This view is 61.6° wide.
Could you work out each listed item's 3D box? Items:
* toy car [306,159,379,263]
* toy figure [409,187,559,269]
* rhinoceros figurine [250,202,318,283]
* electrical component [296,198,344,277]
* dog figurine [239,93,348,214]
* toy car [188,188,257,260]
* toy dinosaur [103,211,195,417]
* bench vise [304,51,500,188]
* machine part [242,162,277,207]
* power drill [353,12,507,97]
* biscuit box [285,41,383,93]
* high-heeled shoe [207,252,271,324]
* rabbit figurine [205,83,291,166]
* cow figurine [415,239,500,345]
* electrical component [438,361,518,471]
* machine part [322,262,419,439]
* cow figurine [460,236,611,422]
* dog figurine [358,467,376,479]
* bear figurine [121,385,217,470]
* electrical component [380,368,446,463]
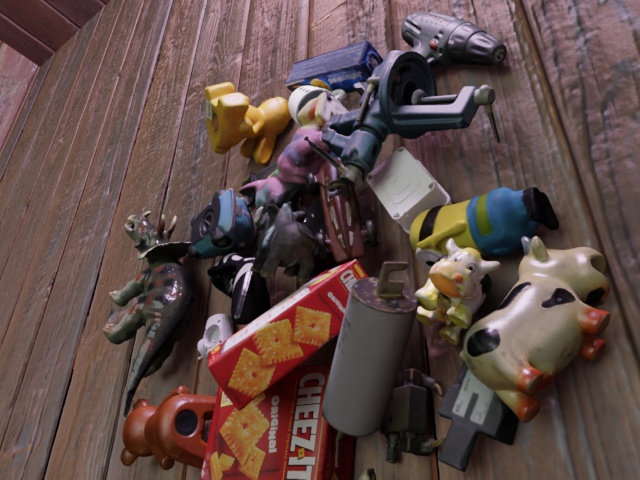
[{"bbox_3d":[0.030,-0.051,0.791,0.089,0.053,0.202,-12,45,6],"label":"toy car"},{"bbox_3d":[0.196,-0.016,0.671,0.180,0.082,0.089,-26,29,39],"label":"toy figure"},{"bbox_3d":[-0.059,-0.001,0.787,0.190,0.073,0.112,-147,65,-71],"label":"rhinoceros figurine"},{"bbox_3d":[-0.002,-0.003,0.863,0.134,0.058,0.115,-43,40,12],"label":"electrical component"},{"bbox_3d":[-0.041,-0.134,0.952,0.219,0.108,0.191,-28,48,30],"label":"dog figurine"},{"bbox_3d":[-0.172,-0.015,0.994,0.161,0.103,0.109,-36,47,42],"label":"toy car"},{"bbox_3d":[-0.296,0.114,1.005,0.192,0.131,0.405,-42,43,17],"label":"toy dinosaur"},{"bbox_3d":[0.118,-0.171,0.740,0.241,0.128,0.223,9,58,44],"label":"bench vise"},{"bbox_3d":[-0.102,-0.120,1.050,0.139,0.039,0.084,-31,41,27],"label":"machine part"},{"bbox_3d":[0.163,-0.278,0.876,0.207,0.086,0.232,-46,40,16],"label":"power drill"},{"bbox_3d":[0.026,-0.324,1.048,0.203,0.059,0.063,1,63,44],"label":"biscuit box"},{"bbox_3d":[-0.151,0.078,0.873,0.145,0.086,0.249,-13,15,13],"label":"high-heeled shoe"},{"bbox_3d":[-0.133,-0.234,1.084,0.122,0.173,0.162,30,130,50],"label":"rabbit figurine"},{"bbox_3d":[0.159,0.049,0.602,0.068,0.167,0.098,34,72,19],"label":"cow figurine"},{"bbox_3d":[0.172,0.189,0.579,0.075,0.047,0.119,6,69,45],"label":"electrical component"},{"bbox_3d":[0.054,0.133,0.609,0.079,0.079,0.243,42,128,49],"label":"machine part"},{"bbox_3d":[0.226,0.075,0.556,0.195,0.085,0.127,-36,46,-18],"label":"cow figurine"},{"bbox_3d":[0.076,0.356,0.534,0.191,0.121,0.172,31,121,32],"label":"dog figurine"},{"bbox_3d":[-0.231,0.306,0.851,0.196,0.132,0.120,-35,40,47],"label":"bear figurine"},{"bbox_3d":[0.109,0.206,0.633,0.078,0.045,0.102,131,152,-52],"label":"electrical component"}]
